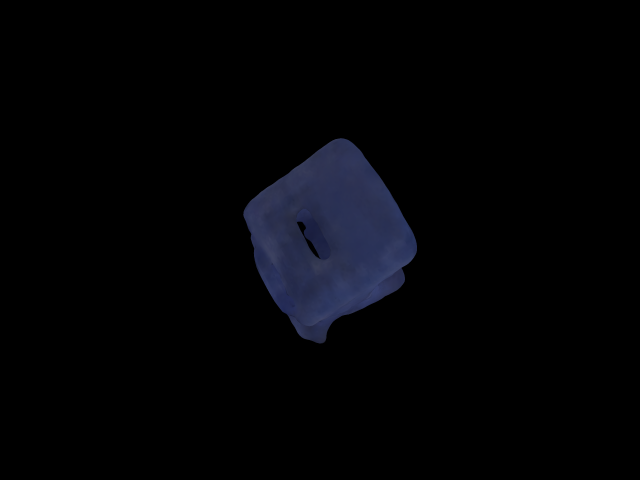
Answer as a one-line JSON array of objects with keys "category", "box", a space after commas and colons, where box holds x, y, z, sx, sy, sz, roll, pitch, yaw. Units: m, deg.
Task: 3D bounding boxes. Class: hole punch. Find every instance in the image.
[{"category": "hole punch", "box": [0.004, 0.001, 0.400, 0.101, 0.091, 0.108, -26, 69, -11]}]
